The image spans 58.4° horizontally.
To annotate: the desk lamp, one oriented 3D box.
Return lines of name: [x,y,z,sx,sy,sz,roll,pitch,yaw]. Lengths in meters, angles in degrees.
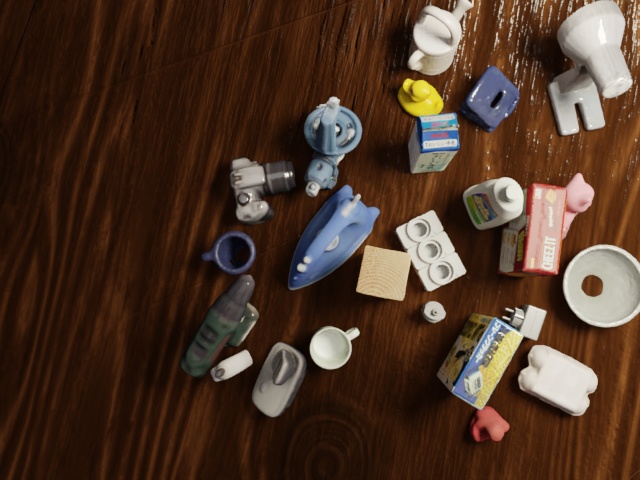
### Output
desk lamp: [0.549,-0.343,1.160,0.118,0.213,0.203,-13,84,3]

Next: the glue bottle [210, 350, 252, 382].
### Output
glue bottle: [-0.190,0.265,1.175,0.078,0.173,0.037,-29,84,1]

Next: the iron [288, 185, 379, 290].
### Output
iron: [0.011,0.004,1.201,0.118,0.141,0.258,38,88,6]

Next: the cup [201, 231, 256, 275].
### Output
cup: [-0.189,0.032,1.235,0.117,0.095,0.092,-10,84,3]

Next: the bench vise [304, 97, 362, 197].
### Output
bench vise: [0.025,-0.195,1.178,0.121,0.220,0.207,1,85,4]

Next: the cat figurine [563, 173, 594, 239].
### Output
cat figurine: [0.519,-0.068,1.186,0.067,0.118,0.128,27,87,6]

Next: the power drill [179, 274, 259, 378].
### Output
power drill: [-0.190,0.168,1.166,0.075,0.208,0.230,33,88,6]

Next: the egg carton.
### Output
egg carton: [0.490,0.288,1.182,0.150,0.069,0.107,25,87,6]

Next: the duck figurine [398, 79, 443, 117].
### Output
duck figurine: [0.220,-0.314,1.243,0.104,0.086,0.077,31,88,6]

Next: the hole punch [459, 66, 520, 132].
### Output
hole punch: [0.369,-0.303,1.230,0.101,0.091,0.109,35,88,6]

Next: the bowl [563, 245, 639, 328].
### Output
bowl: [0.579,0.096,1.190,0.167,0.075,0.167,0,85,4]

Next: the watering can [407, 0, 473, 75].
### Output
watering can: [0.246,-0.435,1.197,0.101,0.194,0.173,20,87,6]

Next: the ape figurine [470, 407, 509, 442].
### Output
ape figurine: [0.349,0.385,1.171,0.077,0.092,0.076,0,85,4]

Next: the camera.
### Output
camera: [-0.120,-0.116,1.240,0.136,0.101,0.143,-10,84,3]

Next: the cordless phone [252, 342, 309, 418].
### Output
cordless phone: [-0.089,0.290,1.160,0.094,0.185,0.148,21,87,6]
